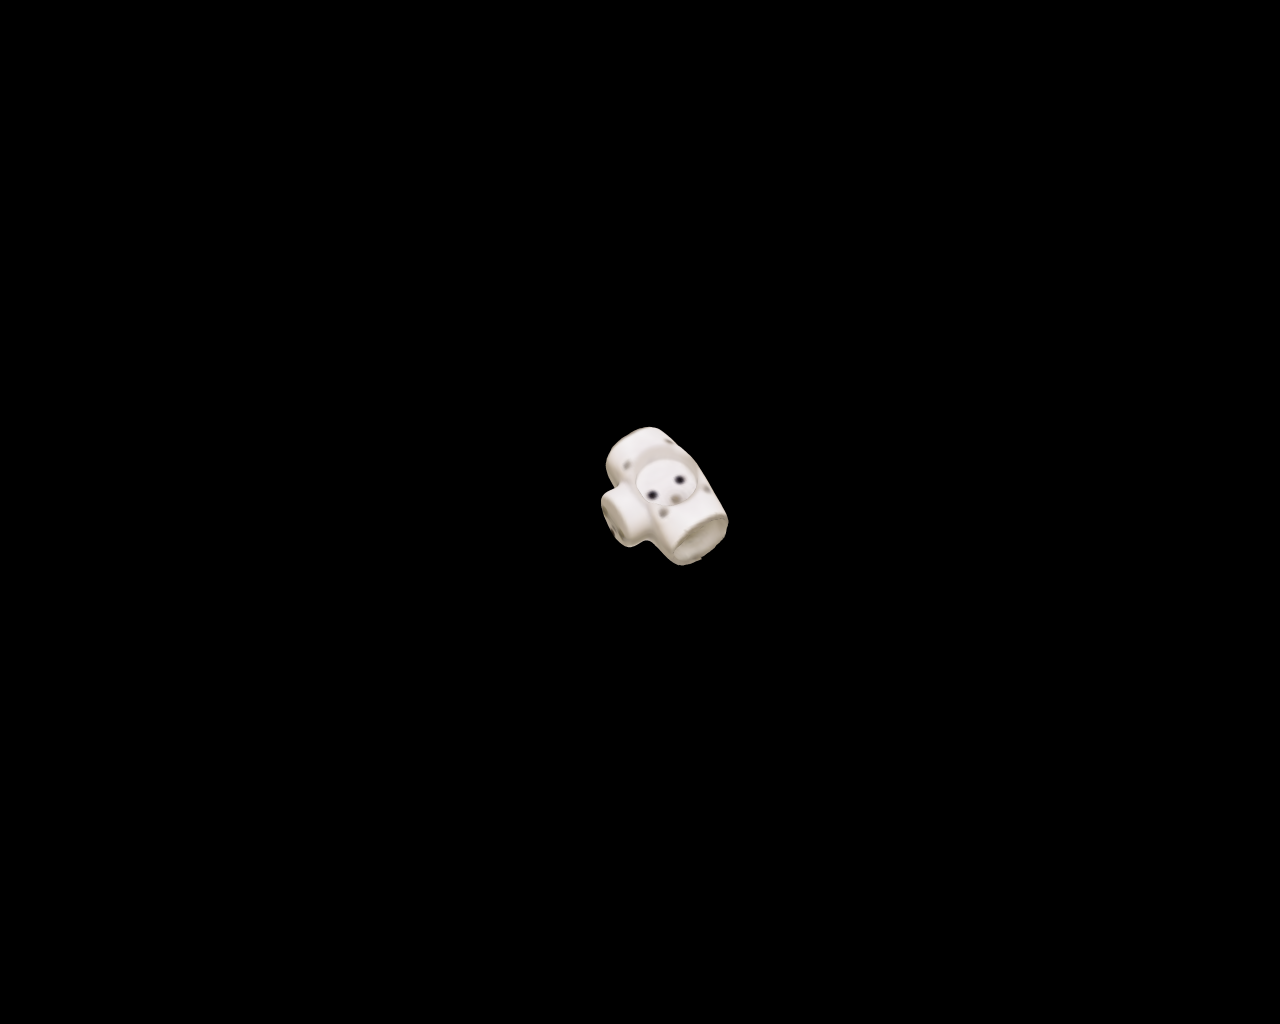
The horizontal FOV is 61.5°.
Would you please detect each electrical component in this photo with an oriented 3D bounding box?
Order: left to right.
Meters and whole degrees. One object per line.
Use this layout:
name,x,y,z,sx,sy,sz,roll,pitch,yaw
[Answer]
electrical component,0.001,-0.003,0.650,0.079,0.077,0.044,-28,-28,-16
